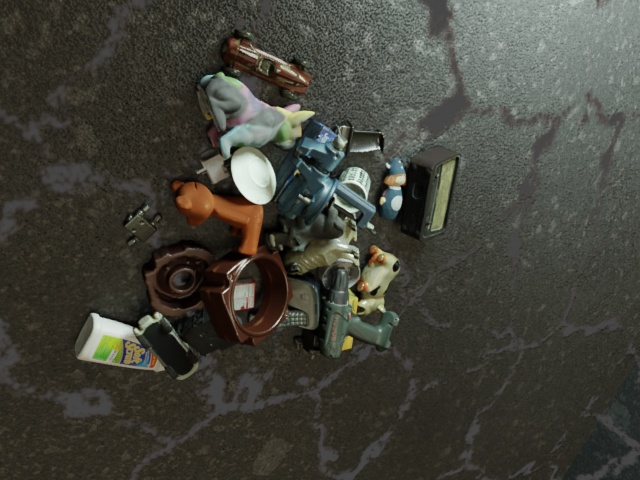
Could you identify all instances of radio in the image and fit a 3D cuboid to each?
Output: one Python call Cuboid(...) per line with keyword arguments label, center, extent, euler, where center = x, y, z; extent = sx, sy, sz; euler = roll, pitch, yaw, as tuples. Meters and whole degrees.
Cuboid(label="radio", center=(0.284, -0.116, 1.390), extent=(0.131, 0.073, 0.229), euler=(-22, 126, -41))

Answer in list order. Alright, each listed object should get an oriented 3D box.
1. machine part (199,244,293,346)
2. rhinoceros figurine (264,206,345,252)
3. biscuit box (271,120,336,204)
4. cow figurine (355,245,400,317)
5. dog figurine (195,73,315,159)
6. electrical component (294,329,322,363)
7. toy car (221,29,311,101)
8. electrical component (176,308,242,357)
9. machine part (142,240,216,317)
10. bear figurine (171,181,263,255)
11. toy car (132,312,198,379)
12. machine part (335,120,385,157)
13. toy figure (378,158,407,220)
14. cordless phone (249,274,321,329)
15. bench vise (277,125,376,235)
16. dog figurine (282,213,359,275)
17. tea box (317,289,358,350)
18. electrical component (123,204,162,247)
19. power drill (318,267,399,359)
Cuboid(label="machine part", center=(-0.161, 0.123, 1.230), extent=(0.201, 0.087, 0.200), euler=(-38, 120, -41))
Cuboid(label="rhinoceros figurine", center=(-0.036, -0.026, 1.259), extent=(0.190, 0.112, 0.073), euler=(-9, 168, 11))
Cuboid(label="biscuit box", center=(-0.040, -0.168, 1.215), extent=(0.059, 0.063, 0.202), euler=(28, 101, -37))
Cuboid(label="cow figurine", center=(0.152, 0.124, 1.469), extent=(0.127, 0.086, 0.194), euler=(23, 102, -30))
Cuboid(label="dog figurine", center=(-0.125, -0.260, 1.095), extent=(0.219, 0.109, 0.191), euler=(-22, 122, -22))
Cuboid(label="electrical component", center=(-0.027, 0.279, 1.443), extent=(0.045, 0.102, 0.078), euler=(-5, 113, -34))
Cuboid(label="toy car", center=(-0.104, -0.348, 1.088), extent=(0.202, 0.053, 0.089), euler=(16, 103, -33))
Cuboid(label="electrical component", center=(-0.256, 0.212, 1.285), extent=(0.134, 0.058, 0.114), euler=(-28, 130, 14))
Cuboid(label="machine part", center=(-0.312, 0.085, 1.211), extent=(0.179, 0.056, 0.179), euler=(-13, 121, -23))
Cuboid(label="bear figurine", center=(-0.224, -0.051, 1.145), extent=(0.196, 0.120, 0.131), euler=(3, 118, -28))
Cuboid(label="toy car", center=(-0.346, 0.242, 1.217), extent=(0.073, 0.056, 0.201), euler=(-37, 126, -14))
Cuboid(label="machine part", center=(0.092, -0.236, 1.265), extent=(0.139, 0.039, 0.084), euler=(-1, 111, -26))
Cuboid(label="toy figure", center=(0.187, -0.129, 1.365), extent=(0.064, 0.058, 0.154), euler=(-33, 138, -60))
Cuboid(label="cordless phone", center=(-0.092, 0.161, 1.363), extent=(0.184, 0.089, 0.146), euler=(-6, 120, -9))
Cuboid(label="bench vise", center=(0.030, -0.105, 1.151), extent=(0.240, 0.129, 0.223), euler=(34, 106, -11))
Cuboid(label="dog figurine", center=(-0.003, -0.004, 1.318), extent=(0.191, 0.172, 0.121), euler=(-3, 152, 3))
Cuboid(label="tea box", center=(0.040, 0.221, 1.467), extent=(0.098, 0.068, 0.169), euler=(-10, 121, -24))
Cuboid(label="electrical component", center=(-0.381, -0.029, 1.131), extent=(0.094, 0.021, 0.063), euler=(-44, 128, 0))
Cuboid(label="power drill", center=(0.099, 0.201, 1.386), extent=(0.207, 0.086, 0.232), euler=(16, 92, -30))
